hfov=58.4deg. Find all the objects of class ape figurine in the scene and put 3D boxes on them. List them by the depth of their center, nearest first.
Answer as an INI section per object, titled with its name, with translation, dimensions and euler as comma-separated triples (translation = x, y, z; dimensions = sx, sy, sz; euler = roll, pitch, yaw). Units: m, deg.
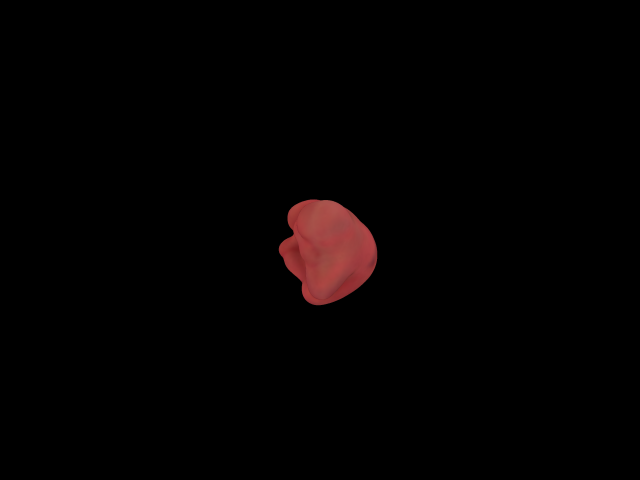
[ape figurine]
translation = 0.004, 0.001, 0.400
dimensions = 0.076, 0.092, 0.078
euler = 6, 63, 4
